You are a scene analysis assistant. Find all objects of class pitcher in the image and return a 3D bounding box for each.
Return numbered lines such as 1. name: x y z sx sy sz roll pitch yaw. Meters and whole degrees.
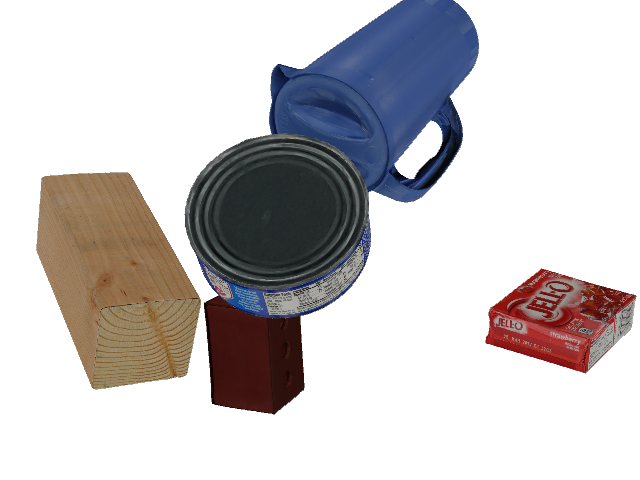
1. pitcher: 0.073 -0.151 1.083 0.145 0.149 0.242 8 37 34

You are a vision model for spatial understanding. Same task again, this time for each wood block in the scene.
1. wood block: -0.191 0.029 0.979 0.090 0.091 0.206 -5 36 -28

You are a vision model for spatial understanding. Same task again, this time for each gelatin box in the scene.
1. gelatin box: 0.167 0.053 0.737 0.073 0.030 0.089 17 26 32

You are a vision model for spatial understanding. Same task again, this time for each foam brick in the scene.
1. foam brick: -0.046 0.076 0.765 0.051 0.078 0.052 4 16 26

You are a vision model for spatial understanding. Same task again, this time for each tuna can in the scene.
1. tuna can: -0.019 -0.007 0.504 0.086 0.086 0.034 0 -32 7
